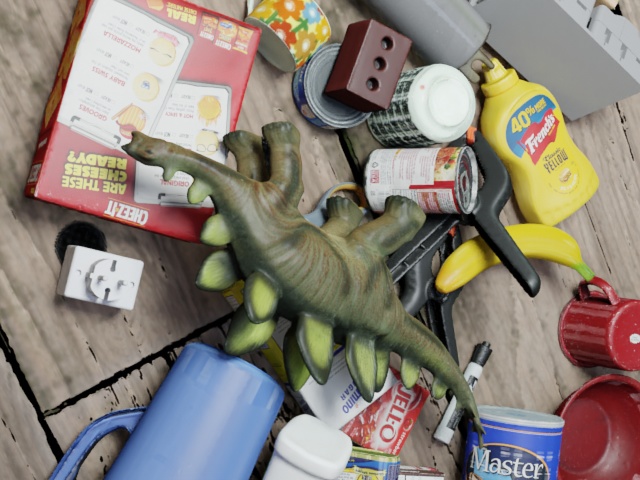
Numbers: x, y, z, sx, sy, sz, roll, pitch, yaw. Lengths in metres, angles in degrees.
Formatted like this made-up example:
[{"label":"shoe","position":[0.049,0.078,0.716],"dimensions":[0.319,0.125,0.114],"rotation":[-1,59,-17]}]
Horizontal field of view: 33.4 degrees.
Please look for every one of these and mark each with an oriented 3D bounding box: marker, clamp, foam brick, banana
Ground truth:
[{"label":"marker","position":[0.159,0.167,1.176],"dimensions":[0.020,0.020,0.121],"rotation":[32,78,-22]},{"label":"clamp","position":[0.124,0.064,1.147],"dimensions":[0.120,0.039,0.171],"rotation":[33,75,-35]},{"label":"clamp","position":[0.141,-0.028,1.119],"dimensions":[0.164,0.036,0.210],"rotation":[-4,57,9]},{"label":"foam brick","position":[0.048,-0.172,1.058],"dimensions":[0.053,0.051,0.078],"rotation":[23,82,-25]},{"label":"banana","position":[0.206,0.016,1.146],"dimensions":[0.197,0.037,0.069],"rotation":[-4,57,-21]}]

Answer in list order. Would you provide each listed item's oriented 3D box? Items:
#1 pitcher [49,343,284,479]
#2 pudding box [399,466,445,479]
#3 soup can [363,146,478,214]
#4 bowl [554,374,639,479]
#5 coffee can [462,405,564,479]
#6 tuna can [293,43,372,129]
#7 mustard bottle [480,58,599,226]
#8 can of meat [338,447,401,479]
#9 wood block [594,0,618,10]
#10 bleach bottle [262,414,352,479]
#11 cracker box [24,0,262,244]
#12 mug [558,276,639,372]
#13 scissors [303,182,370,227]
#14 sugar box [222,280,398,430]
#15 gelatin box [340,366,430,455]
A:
[{"label":"pitcher","position":[-0.141,0.217,0.985],"dimensions":[0.149,0.145,0.242],"rotation":[38,72,-34]},{"label":"pudding box","position":[0.081,0.297,1.132],"dimensions":[0.089,0.039,0.113],"rotation":[9,89,-26]},{"label":"soup can","position":[0.103,-0.060,1.088],"dimensions":[0.068,0.102,0.068],"rotation":[1,90,-65]},{"label":"bowl","position":[0.318,0.232,1.232],"dimensions":[0.161,0.055,0.162],"rotation":[-1,92,-25]},{"label":"coffee can","position":[0.204,0.256,1.153],"dimensions":[0.102,0.103,0.140],"rotation":[8,88,-25]},{"label":"tuna can","position":[0.016,-0.156,1.092],"dimensions":[0.086,0.034,0.086],"rotation":[-1,91,-25]},{"label":"mustard bottle","position":[0.231,-0.115,1.182],"dimensions":[0.096,0.058,0.191],"rotation":[-37,106,-19]},{"label":"can of meat","position":[0.028,0.253,1.077],"dimensions":[0.102,0.057,0.084],"rotation":[6,85,15]},{"label":"wood block","position":[0.240,-0.339,1.163],"dimensions":[0.206,0.090,0.091],"rotation":[32,78,-22]},{"label":"bleach bottle","position":[-0.052,0.294,1.015],"dimensions":[0.068,0.102,0.251],"rotation":[27,102,8]},{"label":"cracker box","position":[-0.164,-0.119,0.989],"dimensions":[0.164,0.072,0.214],"rotation":[17,85,-24]},{"label":"mug","position":[0.331,0.095,1.221],"dimensions":[0.093,0.082,0.117],"rotation":[-25,102,-23]},{"label":"scissors","position":[-0.007,0.001,1.053],"dimensions":[0.201,0.016,0.096],"rotation":[-30,94,-44]},{"label":"sugar box","position":[-0.010,0.097,1.067],"dimensions":[0.093,0.048,0.176],"rotation":[-35,97,-19]},{"label":"gelatin box","position":[0.065,0.180,1.126],"dimensions":[0.073,0.030,0.089],"rotation":[35,77,-22]}]
